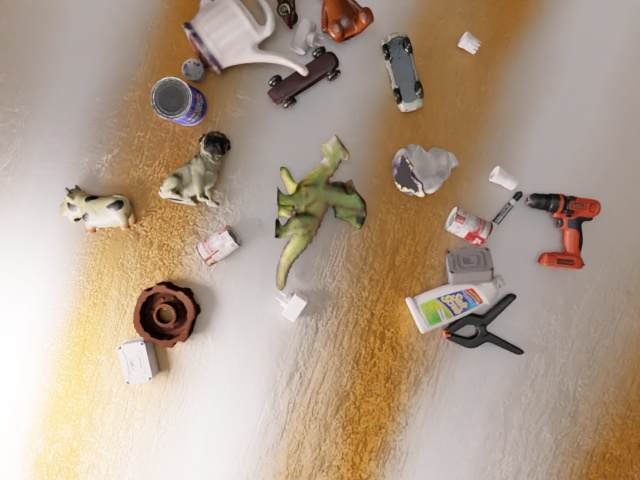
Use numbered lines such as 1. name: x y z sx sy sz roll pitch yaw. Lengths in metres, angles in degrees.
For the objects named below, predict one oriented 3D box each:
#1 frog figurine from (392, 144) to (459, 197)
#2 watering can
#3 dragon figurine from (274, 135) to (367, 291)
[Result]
1. frog figurine: 0.267 -0.189 1.319 0.161 0.120 0.138 -33 84 -30
2. watering can: -0.201 -0.502 1.295 0.224 0.104 0.349 -36 84 5
3. dragon figurine: 0.004 -0.067 1.334 0.243 0.123 0.406 1 104 -5
